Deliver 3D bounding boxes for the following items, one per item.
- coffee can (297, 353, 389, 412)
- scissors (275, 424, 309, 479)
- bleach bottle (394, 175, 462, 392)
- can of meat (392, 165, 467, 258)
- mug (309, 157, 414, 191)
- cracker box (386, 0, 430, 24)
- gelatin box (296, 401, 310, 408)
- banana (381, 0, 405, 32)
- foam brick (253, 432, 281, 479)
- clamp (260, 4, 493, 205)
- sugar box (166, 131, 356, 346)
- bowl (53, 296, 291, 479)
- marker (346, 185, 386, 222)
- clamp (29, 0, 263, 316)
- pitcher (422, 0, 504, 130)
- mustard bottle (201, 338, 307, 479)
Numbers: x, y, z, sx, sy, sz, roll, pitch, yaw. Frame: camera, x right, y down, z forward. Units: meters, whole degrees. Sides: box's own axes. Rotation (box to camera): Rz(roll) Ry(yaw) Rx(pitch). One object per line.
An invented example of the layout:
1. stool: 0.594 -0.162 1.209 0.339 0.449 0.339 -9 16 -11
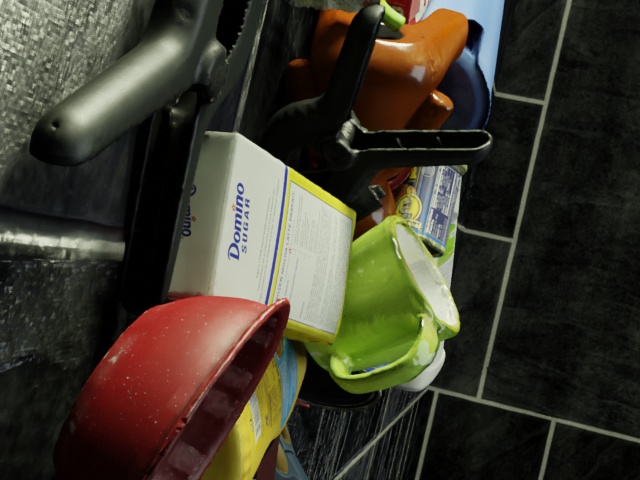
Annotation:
1. coffee can: 0.016 0.054 0.870 0.103 0.103 0.140 85 20 -56
2. scissors: -0.020 0.197 0.844 0.096 0.016 0.202 -82 152 -69
3. bleach bottle: 0.102 0.018 1.055 0.102 0.068 0.251 -41 141 -63
4. can of meat: 0.073 -0.031 0.948 0.057 0.102 0.084 28 70 -40
5. mug: 0.039 -0.097 0.877 0.117 0.093 0.081 68 17 -3
6. cracker box: 0.072 -0.291 0.848 0.164 0.072 0.214 -63 162 -49
7. gelatin box: -0.019 0.108 0.954 0.089 0.030 0.073 55 50 -74
8. banana: 0.026 -0.240 0.711 0.037 0.069 0.198 -167 -100 -67
9. foam brick: -0.063 0.172 0.756 0.051 0.053 0.078 -51 152 -65
10. clamp: 0.013 -0.076 0.693 0.120 0.172 0.039 58 33 -16
11. sugar box: -0.034 0.005 0.633 0.176 0.048 0.093 29 68 -62
12. bowl: -0.079 0.084 0.515 0.162 0.055 0.162 -58 173 -12
13. marker: -0.005 0.001 0.743 0.121 0.020 0.020 -36 172 8
14. clamp: -0.066 -0.073 0.514 0.164 0.036 0.209 89 20 -58
15. pitcher: 0.102 -0.188 1.007 0.242 0.149 0.145 -69 151 -48
16. mustard bottle: -0.049 0.092 0.711 0.191 0.058 0.096 -47 129 -69
